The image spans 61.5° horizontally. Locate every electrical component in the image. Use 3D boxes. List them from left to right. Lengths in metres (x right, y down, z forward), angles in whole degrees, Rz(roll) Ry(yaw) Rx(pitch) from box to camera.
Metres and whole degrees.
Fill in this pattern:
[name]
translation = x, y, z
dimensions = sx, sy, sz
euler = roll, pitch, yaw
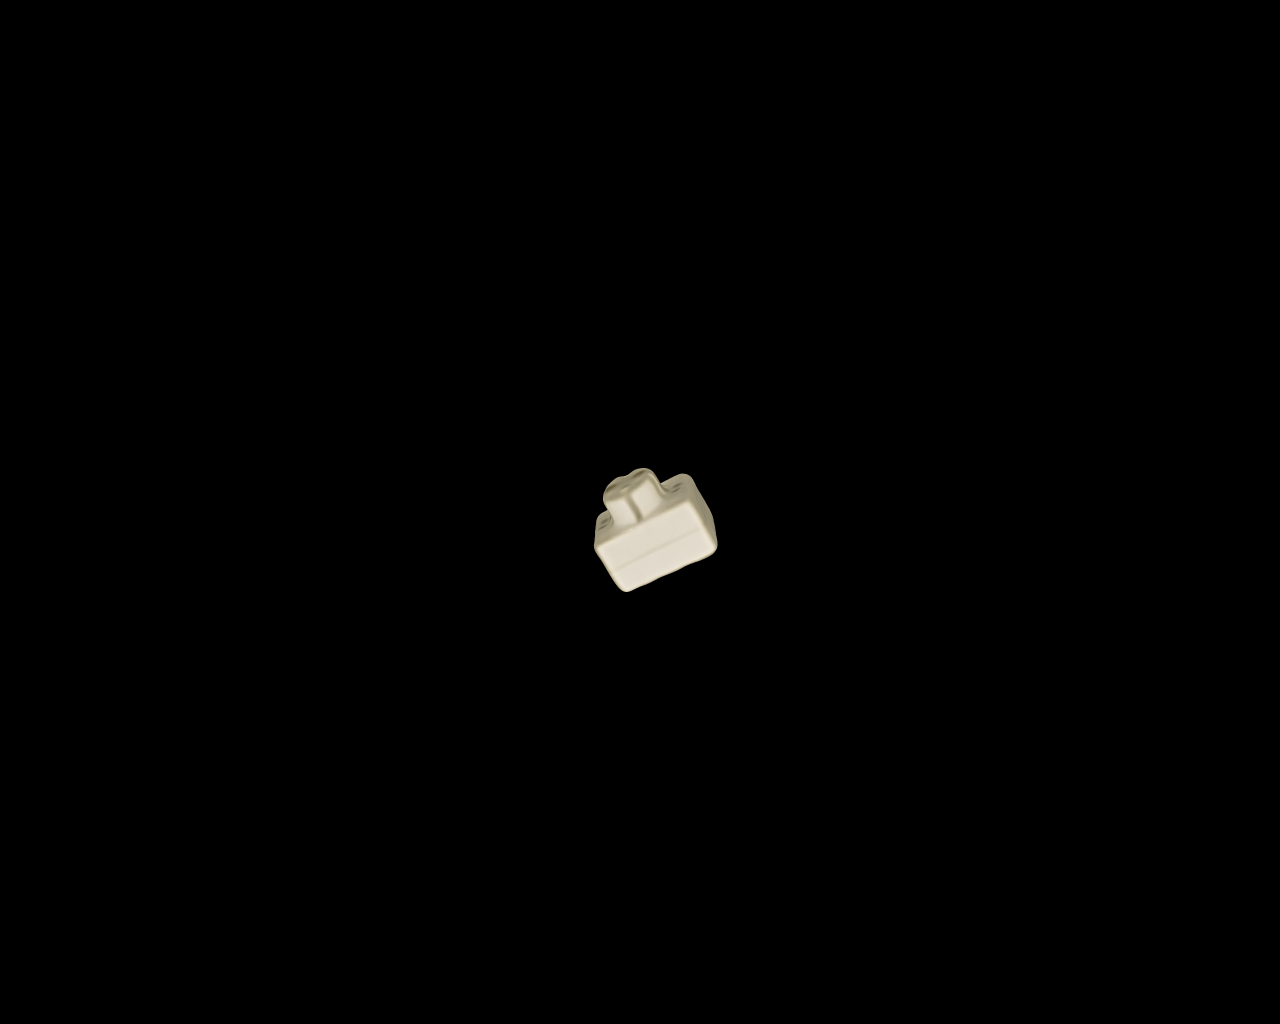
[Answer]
[electrical component]
translation = 0.001, -0.003, 0.650
dimensions = 0.065, 0.076, 0.047
euler = -26, 21, 11
